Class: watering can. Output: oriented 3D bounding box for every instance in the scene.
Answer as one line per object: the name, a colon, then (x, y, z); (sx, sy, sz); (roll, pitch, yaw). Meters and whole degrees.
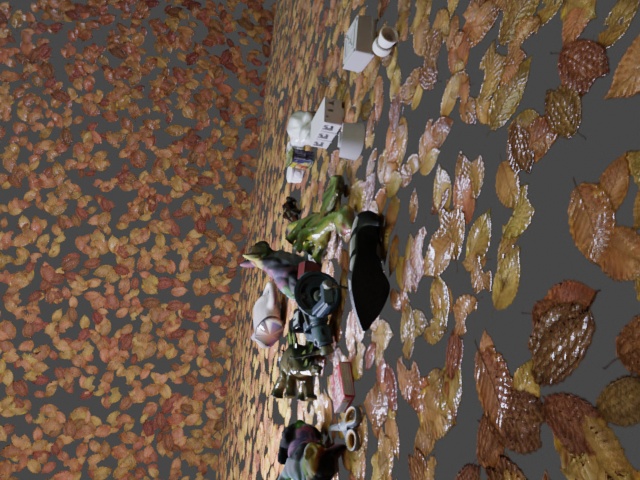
watering can: (-0.212, 0.326, 1.994); (0.229, 0.104, 0.340); (-105, 28, -55)

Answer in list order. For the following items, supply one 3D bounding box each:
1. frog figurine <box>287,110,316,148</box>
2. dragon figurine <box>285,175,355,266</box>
frog figurine: (-0.057, -0.376, 1.779); (0.135, 0.122, 0.163); (-52, 16, 26)
dragon figurine: (0.004, -0.072, 1.439); (0.242, 0.121, 0.416); (-57, 24, 7)
